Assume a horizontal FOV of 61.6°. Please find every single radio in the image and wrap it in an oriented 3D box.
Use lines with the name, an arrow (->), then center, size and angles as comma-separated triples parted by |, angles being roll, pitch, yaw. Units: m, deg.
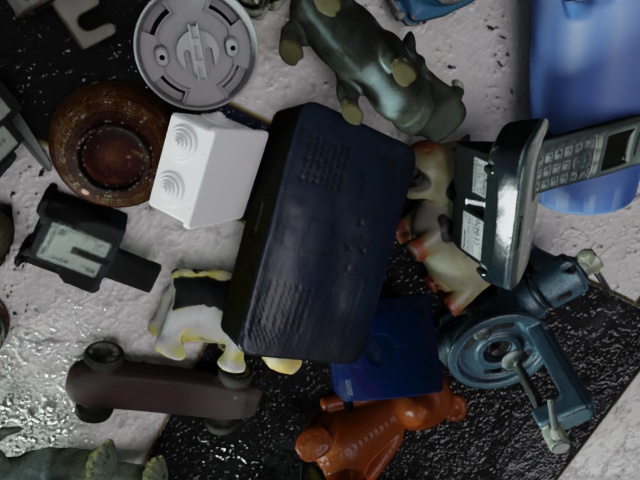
radio -> -0.001, -0.002, 0.515 | 0.131, 0.073, 0.229 | 14, 92, -24

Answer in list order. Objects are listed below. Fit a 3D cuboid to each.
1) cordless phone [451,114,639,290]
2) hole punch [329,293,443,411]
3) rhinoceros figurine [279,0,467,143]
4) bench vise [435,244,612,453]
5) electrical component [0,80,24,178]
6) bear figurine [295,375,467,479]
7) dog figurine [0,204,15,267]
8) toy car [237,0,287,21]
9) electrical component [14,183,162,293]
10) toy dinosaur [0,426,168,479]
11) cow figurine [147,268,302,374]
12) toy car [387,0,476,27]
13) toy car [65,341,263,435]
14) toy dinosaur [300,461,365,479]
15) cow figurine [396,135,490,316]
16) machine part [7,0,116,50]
cordless phone -> 0.222, -0.045, 0.497 | 0.184, 0.089, 0.146 | -14, 122, -14
hole punch -> 0.068, 0.116, 0.590 | 0.116, 0.092, 0.142 | -7, 88, -17
rhinoceros figurine -> 0.050, -0.154, 0.483 | 0.190, 0.112, 0.073 | 36, 123, -14
bench vise -> 0.235, 0.113, 0.592 | 0.224, 0.241, 0.128 | -26, 123, 13
electrical component -> -0.282, -0.095, 0.381 | 0.058, 0.115, 0.134 | -21, 121, 14
bear figurine -> 0.081, 0.222, 0.645 | 0.196, 0.132, 0.120 | -28, 90, 3
dog figurine -> -0.326, -0.028, 0.385 | 0.121, 0.172, 0.190 | -41, 112, 15
toy car -> -0.064, -0.253, 0.385 | 0.073, 0.056, 0.201 | -60, 154, -17
electrical component -> -0.209, 0.006, 0.501 | 0.119, 0.048, 0.074 | 21, 106, -25
toy dinosaur -> -0.274, 0.273, 0.556 | 0.192, 0.131, 0.404 | -2, 141, 16
cow figurine -> -0.085, 0.084, 0.567 | 0.167, 0.068, 0.098 | 18, 98, -25
toy car -> 0.128, -0.259, 0.459 | 0.162, 0.103, 0.109 | -36, 118, -2
toy car -> -0.164, 0.158, 0.580 | 0.202, 0.053, 0.089 | 10, 114, -16
toy dinosaur -> 0.049, 0.373, 0.659 | 0.471, 0.199, 0.105 | 24, 103, -25
cow figurine -> 0.144, -0.024, 0.578 | 0.127, 0.086, 0.194 | -36, 122, -2
machine part -> -0.227, -0.248, 0.366 | 0.079, 0.079, 0.243 | -29, 119, -3
